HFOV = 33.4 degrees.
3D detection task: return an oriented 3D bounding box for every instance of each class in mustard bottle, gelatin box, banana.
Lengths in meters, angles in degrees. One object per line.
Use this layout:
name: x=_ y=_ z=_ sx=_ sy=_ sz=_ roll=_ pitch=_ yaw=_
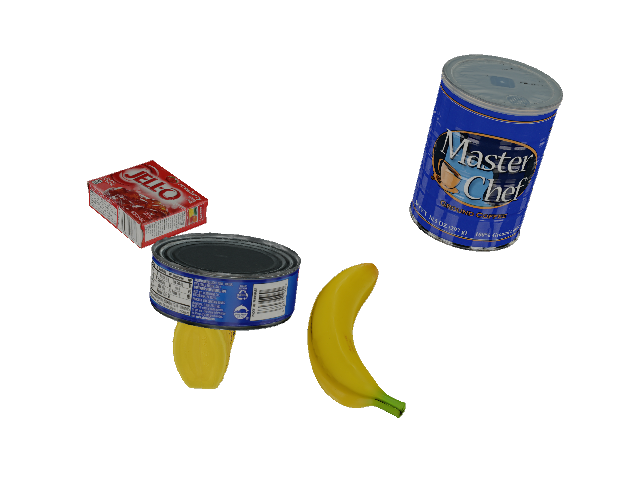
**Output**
mustard bottle: x=-0.114 y=0.072 z=1.167 sx=0.058 sy=0.096 sz=0.191 roll=1 pitch=28 yaw=6
gelatin box: x=-0.157 y=-0.035 z=0.969 sx=0.073 sy=0.030 sz=0.089 roll=-23 pitch=43 yaw=-36
banana: x=0.022 y=0.077 z=0.876 sx=0.069 sy=0.037 sz=0.198 roll=15 pitch=32 yaw=-14

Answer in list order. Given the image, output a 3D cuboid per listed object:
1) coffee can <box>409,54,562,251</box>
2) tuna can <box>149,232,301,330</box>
coffee can: x=0.141 y=-0.076 z=0.928 sx=0.102 sy=0.140 sz=0.103 roll=7 pitch=33 yaw=-5
tuna can: x=-0.055 y=0.023 z=0.615 sx=0.086 sy=0.034 sz=0.086 roll=6 pitch=14 yaw=-2
